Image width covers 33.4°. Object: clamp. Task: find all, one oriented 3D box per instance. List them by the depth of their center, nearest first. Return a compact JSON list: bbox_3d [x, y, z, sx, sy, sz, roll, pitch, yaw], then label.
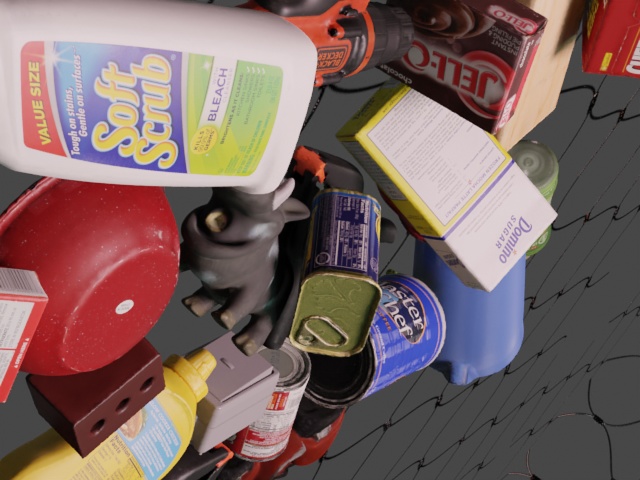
[{"bbox_3d":[-0.141,0.218,0.848,0.171,0.039,0.120,-49,164,-16],"label":"clamp"},{"bbox_3d":[-0.006,0.001,0.879,0.164,0.036,0.210,-46,155,-13],"label":"clamp"}]

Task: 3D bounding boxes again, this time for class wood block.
[{"bbox_3d":[0.147,-0.176,0.843,0.090,0.091,0.206,-41,155,-26],"label":"wood block"}]

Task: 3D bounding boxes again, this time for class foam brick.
[{"bbox_3d":[-0.150,0.097,0.723,0.078,0.051,0.053,-41,155,-27],"label":"foam brick"}]

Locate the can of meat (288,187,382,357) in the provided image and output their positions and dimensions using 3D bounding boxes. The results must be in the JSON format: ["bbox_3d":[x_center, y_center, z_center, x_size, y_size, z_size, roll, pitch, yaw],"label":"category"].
[{"bbox_3d":[0.012,0.024,0.791,0.102,0.057,0.084,104,-7,-51],"label":"can of meat"}]

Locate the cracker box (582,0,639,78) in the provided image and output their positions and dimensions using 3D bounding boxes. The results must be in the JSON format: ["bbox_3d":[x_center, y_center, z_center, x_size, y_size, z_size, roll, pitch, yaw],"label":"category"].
[{"bbox_3d":[0.254,-0.256,0.824,0.164,0.072,0.213,94,5,-54],"label":"cracker box"}]

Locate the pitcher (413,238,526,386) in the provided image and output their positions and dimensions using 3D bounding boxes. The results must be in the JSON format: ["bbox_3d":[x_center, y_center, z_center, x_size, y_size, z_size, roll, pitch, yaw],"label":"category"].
[{"bbox_3d":[0.161,0.031,1.154,0.145,0.149,0.243,-30,149,-14],"label":"pitcher"}]

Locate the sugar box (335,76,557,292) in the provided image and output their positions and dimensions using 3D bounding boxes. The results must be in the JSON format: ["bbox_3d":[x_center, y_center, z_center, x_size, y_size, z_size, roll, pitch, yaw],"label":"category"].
[{"bbox_3d":[0.103,-0.051,0.858,0.093,0.176,0.048,-46,-159,-13],"label":"sugar box"}]

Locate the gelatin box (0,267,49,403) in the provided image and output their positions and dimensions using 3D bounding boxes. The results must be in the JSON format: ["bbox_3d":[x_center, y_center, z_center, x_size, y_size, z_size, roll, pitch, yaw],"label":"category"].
[{"bbox_3d":[-0.196,0.047,0.553,0.089,0.030,0.073,9,119,-38],"label":"gelatin box"}]

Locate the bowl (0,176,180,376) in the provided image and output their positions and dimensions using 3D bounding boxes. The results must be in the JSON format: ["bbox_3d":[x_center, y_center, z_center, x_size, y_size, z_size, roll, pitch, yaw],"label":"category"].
[{"bbox_3d":[-0.137,0.027,0.642,0.162,0.055,0.162,-42,156,-24],"label":"bowl"}]

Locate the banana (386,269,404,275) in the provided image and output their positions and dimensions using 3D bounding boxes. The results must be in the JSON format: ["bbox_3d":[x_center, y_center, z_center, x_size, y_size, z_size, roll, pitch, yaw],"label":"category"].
[{"bbox_3d":[0.055,0.106,1.161,0.069,0.037,0.198,1,125,-39],"label":"banana"}]

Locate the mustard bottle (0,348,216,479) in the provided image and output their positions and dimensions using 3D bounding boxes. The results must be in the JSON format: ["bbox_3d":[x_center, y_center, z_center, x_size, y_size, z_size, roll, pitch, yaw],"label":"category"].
[{"bbox_3d":[-0.149,0.147,0.780,0.191,0.058,0.096,-42,127,-25],"label":"mustard bottle"}]

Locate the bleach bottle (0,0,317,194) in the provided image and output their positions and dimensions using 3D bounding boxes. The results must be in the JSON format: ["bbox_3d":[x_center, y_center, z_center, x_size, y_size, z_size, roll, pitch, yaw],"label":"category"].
[{"bbox_3d":[-0.114,-0.067,0.507,0.250,0.068,0.103,-8,125,-47],"label":"bleach bottle"}]

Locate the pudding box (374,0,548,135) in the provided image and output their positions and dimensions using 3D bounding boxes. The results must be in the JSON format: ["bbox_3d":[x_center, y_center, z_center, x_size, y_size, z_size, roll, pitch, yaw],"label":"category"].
[{"bbox_3d":[0.098,-0.142,0.768,0.039,0.114,0.090,-39,154,-37],"label":"pudding box"}]

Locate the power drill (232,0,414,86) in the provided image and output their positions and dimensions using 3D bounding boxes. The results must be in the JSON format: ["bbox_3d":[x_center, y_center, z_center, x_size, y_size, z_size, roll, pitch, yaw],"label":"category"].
[{"bbox_3d":[0.030,-0.182,0.650,0.184,0.057,0.188,-20,141,-52],"label":"power drill"}]

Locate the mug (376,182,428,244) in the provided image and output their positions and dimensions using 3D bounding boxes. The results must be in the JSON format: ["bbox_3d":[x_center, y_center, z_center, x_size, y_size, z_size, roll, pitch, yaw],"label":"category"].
[{"bbox_3d":[0.110,-0.052,0.936,0.081,0.117,0.093,34,51,-62],"label":"mug"}]

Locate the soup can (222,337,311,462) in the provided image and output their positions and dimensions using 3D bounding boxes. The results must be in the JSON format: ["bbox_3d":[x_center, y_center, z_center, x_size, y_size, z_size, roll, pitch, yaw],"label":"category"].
[{"bbox_3d":[-0.051,0.143,0.963,0.068,0.069,0.102,-30,149,-42],"label":"soup can"}]

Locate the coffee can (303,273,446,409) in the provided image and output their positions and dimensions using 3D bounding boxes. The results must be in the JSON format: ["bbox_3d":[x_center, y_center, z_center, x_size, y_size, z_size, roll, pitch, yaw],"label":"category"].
[{"bbox_3d":[0.045,0.094,1.030,0.140,0.103,0.103,-15,137,-55],"label":"coffee can"}]
